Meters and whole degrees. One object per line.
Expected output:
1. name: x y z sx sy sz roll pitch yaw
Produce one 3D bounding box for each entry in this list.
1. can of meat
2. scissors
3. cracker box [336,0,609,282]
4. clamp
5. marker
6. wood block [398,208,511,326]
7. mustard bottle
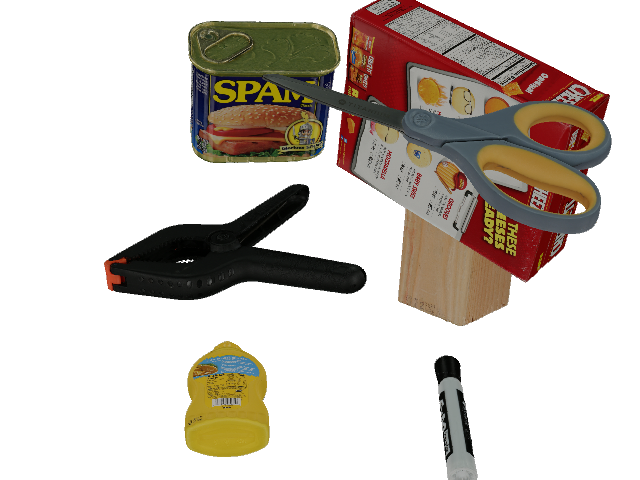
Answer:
1. can of meat: -0.042 -0.102 0.746 0.102 0.057 0.084 -1 -44 -9
2. scissors: 0.073 -0.070 0.594 0.202 0.016 0.096 34 57 23
3. cracker box: 0.118 -0.090 0.894 0.214 0.164 0.072 33 50 27
4. clamp: -0.080 0.006 0.920 0.210 0.036 0.164 -7 31 -9
5. marker: 0.091 0.119 0.726 0.020 0.020 0.121 0 32 1
6. wood block: 0.149 -0.028 1.120 0.090 0.206 0.090 21 27 39
7. mustard bottle: -0.112 0.179 1.284 0.096 0.058 0.191 -3 28 -3
